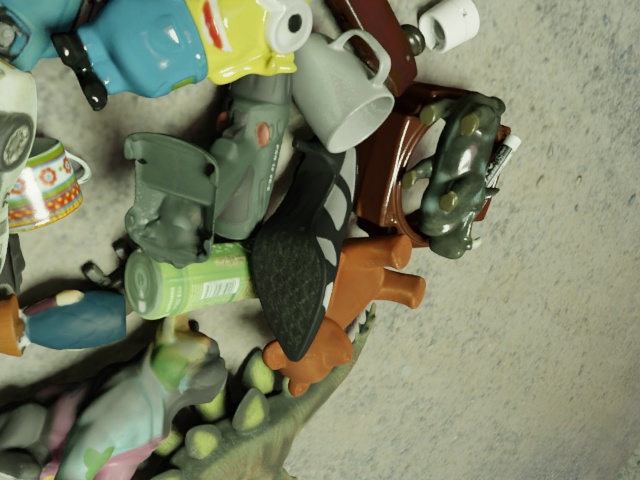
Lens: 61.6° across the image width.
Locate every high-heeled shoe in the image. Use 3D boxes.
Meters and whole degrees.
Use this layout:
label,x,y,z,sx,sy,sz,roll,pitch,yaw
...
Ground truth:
label,x,y,z,sx,sy,sz,roll,pitch,yaw
high-heeled shoe,-0.001,-0.002,0.582,0.145,0.086,0.248,9,84,-65

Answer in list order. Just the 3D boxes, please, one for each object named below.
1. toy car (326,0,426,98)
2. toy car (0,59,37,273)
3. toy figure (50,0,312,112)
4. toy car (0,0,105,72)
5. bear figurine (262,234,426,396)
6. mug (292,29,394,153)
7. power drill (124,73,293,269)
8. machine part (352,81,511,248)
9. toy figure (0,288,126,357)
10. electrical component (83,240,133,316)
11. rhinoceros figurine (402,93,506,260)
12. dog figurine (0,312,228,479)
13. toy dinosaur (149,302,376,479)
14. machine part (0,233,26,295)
label,x,y,z,sx,sy,sz,roll,pitch,yaw
toy car,0.041,-0.237,0.556,0.089,0.053,0.202,-54,130,-16
toy car,-0.249,-0.033,0.365,0.073,0.056,0.201,23,116,-12
toy figure,-0.090,-0.154,0.378,0.180,0.089,0.082,-25,149,-13
toy car,-0.181,-0.189,0.375,0.103,0.109,0.161,7,110,-41
bear figurine,0.028,0.090,0.631,0.196,0.132,0.120,-60,141,-34
mug,0.015,-0.158,0.527,0.081,0.107,0.109,-27,163,-39
power drill,-0.085,-0.086,0.469,0.086,0.207,0.231,15,120,2
machine part,0.141,-0.092,0.685,0.201,0.087,0.201,-3,113,-36
toy figure,-0.257,0.078,0.485,0.154,0.058,0.064,-3,94,-20
electrical component,-0.192,0.046,0.548,0.063,0.021,0.093,-40,132,-13
rhinoceros figurine,0.153,-0.069,0.606,0.112,0.073,0.190,-15,120,-43
dog figurine,-0.205,0.152,0.543,0.108,0.192,0.219,84,27,-53
toy dinosaur,-0.089,0.252,0.681,0.471,0.105,0.198,-33,125,-28
machine part,-0.314,0.016,0.430,0.139,0.039,0.084,2,106,-36
